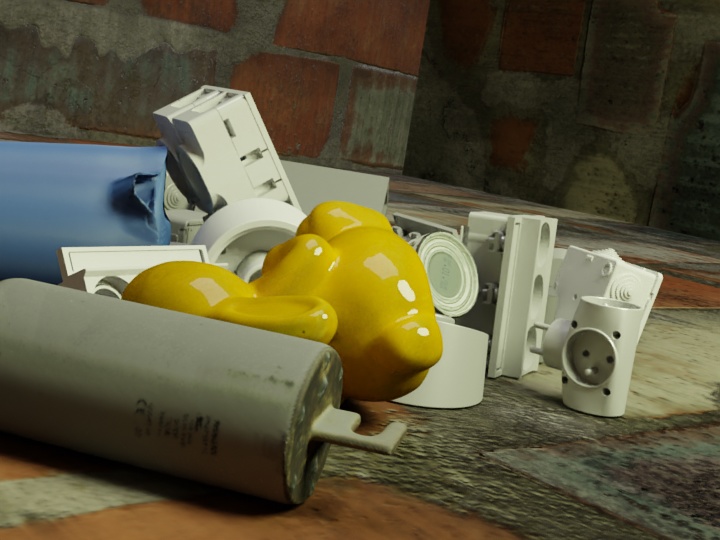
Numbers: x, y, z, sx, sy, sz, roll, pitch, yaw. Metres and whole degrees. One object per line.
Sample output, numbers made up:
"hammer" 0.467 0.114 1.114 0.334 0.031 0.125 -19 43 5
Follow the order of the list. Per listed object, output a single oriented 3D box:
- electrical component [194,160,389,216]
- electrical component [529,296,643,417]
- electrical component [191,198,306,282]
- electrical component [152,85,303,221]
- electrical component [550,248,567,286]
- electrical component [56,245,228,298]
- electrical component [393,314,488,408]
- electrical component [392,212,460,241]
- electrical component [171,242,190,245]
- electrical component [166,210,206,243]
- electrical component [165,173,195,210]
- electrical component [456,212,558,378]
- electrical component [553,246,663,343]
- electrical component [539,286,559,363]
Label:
"electrical component" -0.071 -0.050 1.109 0.186 0.105 0.060 10 -26 6
"electrical component" 0.157 0.057 0.769 0.079 0.077 0.044 14 10 37
"electrical component" -0.071 0.006 0.786 0.108 0.108 0.060 7 14 -15
"electrical component" -0.096 -0.049 0.868 0.060 0.186 0.105 -31 23 -18
"electrical component" 0.198 0.018 1.081 0.080 0.080 0.051 11 3 13
"electrical component" -0.141 0.027 0.676 0.063 0.078 0.121 -21 -10 33
"electrical component" 0.040 0.061 0.746 0.099 0.064 0.099 12 -5 1
"electrical component" 0.069 -0.012 1.177 0.063 0.078 0.121 -27 23 -22
"electrical component" -0.162 0.001 0.939 0.081 0.042 0.064 5 10 -20
"electrical component" -0.176 -0.023 1.017 0.061 0.061 0.096 12 9 19
"electrical component" -0.219 -0.062 1.121 0.100 0.099 0.048 17 -1 43
"electrical component" 0.111 0.017 0.842 0.063 0.121 0.079 10 7 25
"electrical component" 0.207 0.030 0.941 0.048 0.099 0.100 19 4 -21
"electrical component" 0.109 0.037 0.922 0.113 0.057 0.078 10 8 4
